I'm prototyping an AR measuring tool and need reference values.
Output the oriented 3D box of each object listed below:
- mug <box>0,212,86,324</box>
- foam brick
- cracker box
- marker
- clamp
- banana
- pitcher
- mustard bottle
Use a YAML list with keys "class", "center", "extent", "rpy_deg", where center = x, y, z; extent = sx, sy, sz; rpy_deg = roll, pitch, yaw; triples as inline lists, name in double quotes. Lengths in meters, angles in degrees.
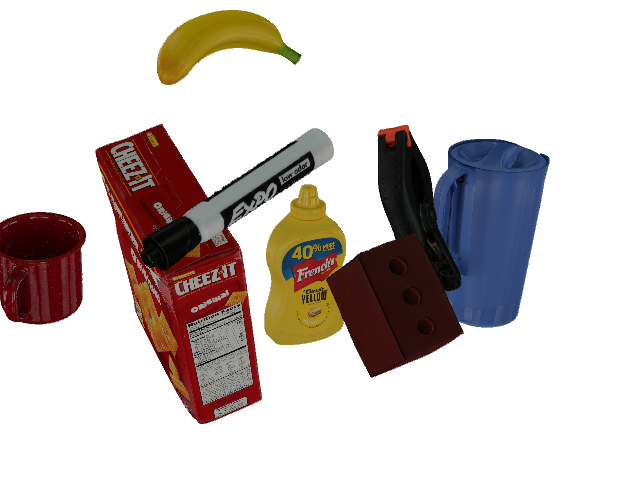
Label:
- class: "mug"
  center: [-0.282, 0.036, 1.055]
  extent: [0.093, 0.081, 0.117]
  rpy_deg: [9, 32, 5]
- class: "foam brick"
  center: [0.049, 0.045, 0.722]
  extent: [0.052, 0.078, 0.051]
  rpy_deg: [-20, -10, -33]
- class: "cracker box"
  center: [-0.122, 0.034, 0.926]
  extent: [0.072, 0.214, 0.164]
  rpy_deg: [-23, 51, -16]
- class: "marker"
  center: [-0.040, -0.021, 0.526]
  extent: [0.120, 0.020, 0.020]
  rpy_deg: [-36, 22, -33]
- class: "clamp"
  center: [0.079, -0.010, 0.921]
  extent: [0.039, 0.171, 0.120]
  rpy_deg: [-14, 18, 21]
- class: "banana"
  center: [-0.097, -0.192, 1.034]
  extent: [0.070, 0.037, 0.197]
  rpy_deg: [44, 38, 20]
- class: "pitcher"
  center: [0.220, -0.007, 1.445]
  extent: [0.149, 0.243, 0.145]
  rpy_deg: [5, 23, 3]
- class: "mustard bottle"
  center: [-0.017, 0.025, 1.249]
  extent: [0.096, 0.192, 0.058]
  rpy_deg: [-10, 28, -24]
